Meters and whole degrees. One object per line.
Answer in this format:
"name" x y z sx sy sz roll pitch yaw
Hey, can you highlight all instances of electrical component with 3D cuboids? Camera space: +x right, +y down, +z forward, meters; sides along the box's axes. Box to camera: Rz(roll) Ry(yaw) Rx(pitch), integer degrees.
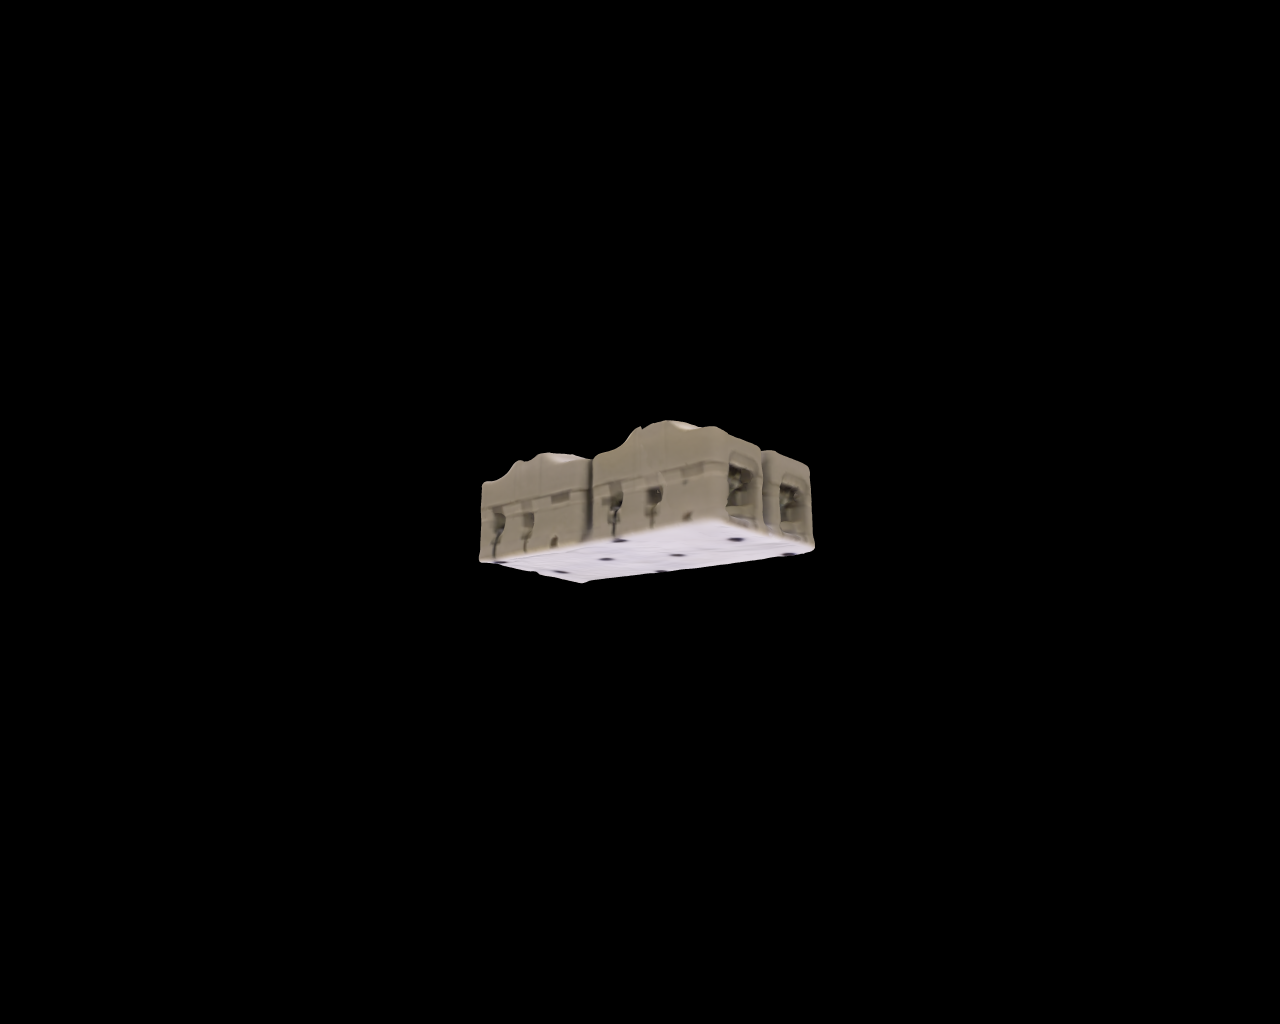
"electrical component" 0.001 -0.003 0.650 0.186 0.060 0.105 -11 -17 37
